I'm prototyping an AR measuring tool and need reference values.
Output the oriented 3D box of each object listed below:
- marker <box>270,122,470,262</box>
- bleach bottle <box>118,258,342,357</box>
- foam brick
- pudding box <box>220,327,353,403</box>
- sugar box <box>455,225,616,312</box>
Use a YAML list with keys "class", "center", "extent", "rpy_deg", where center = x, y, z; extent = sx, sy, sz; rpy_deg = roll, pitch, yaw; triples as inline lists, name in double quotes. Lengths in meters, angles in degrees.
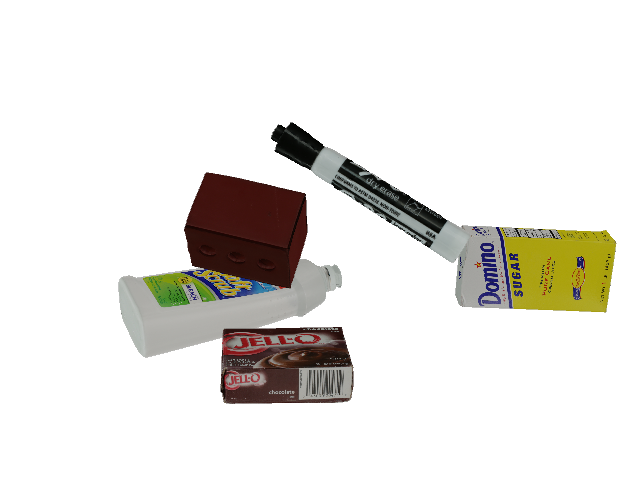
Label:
- class: "marker"
  center: [0.026, -0.028, 0.580]
  extent: [0.121, 0.020, 0.020]
  rpy_deg: [32, 3, 5]
- class: "bleach bottle"
  center: [-0.098, 0.063, 1.230]
  extent: [0.250, 0.068, 0.103]
  rpy_deg: [-12, 35, -21]
- class: "foam brick"
  center: [-0.052, -0.008, 0.765]
  extent: [0.078, 0.051, 0.053]
  rpy_deg: [12, -31, 9]
- class: "pudding box"
  center: [-0.031, 0.109, 0.942]
  extent: [0.113, 0.039, 0.090]
  rpy_deg: [2, 18, -6]
- class: "sugar box"
  center: [0.252, 0.034, 1.260]
  extent: [0.176, 0.093, 0.048]
  rpy_deg: [1, 20, -3]
